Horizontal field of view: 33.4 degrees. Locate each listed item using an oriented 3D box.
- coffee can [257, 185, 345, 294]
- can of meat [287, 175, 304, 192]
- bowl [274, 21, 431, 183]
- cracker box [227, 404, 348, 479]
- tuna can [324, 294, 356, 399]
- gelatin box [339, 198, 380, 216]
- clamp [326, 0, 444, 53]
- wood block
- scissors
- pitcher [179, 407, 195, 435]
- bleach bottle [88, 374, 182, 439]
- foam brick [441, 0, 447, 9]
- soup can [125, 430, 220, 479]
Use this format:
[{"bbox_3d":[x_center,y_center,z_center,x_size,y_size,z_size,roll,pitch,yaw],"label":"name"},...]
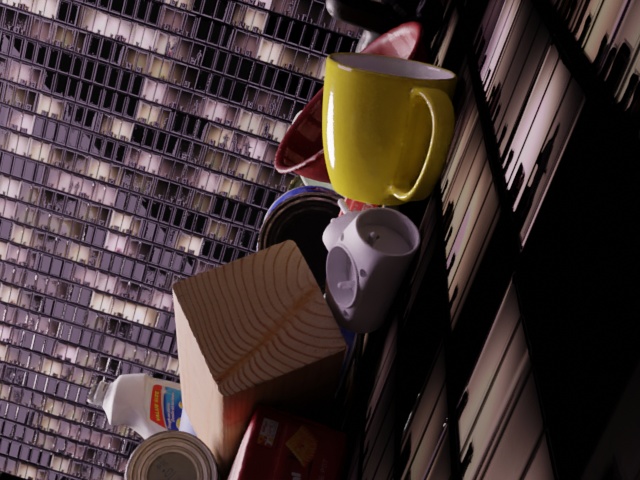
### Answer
[{"bbox_3d":[-0.007,0.001,1.019,0.140,0.103,0.103,-101,29,-85],"label":"coffee can"},{"bbox_3d":[-0.004,-0.015,1.261,0.083,0.058,0.102,45,-122,-56],"label":"can of meat"},{"bbox_3d":[0.038,-0.098,0.851,0.162,0.055,0.162,-41,20,18],"label":"bowl"},{"bbox_3d":[-0.050,0.236,0.719,0.214,0.072,0.164,112,175,-52],"label":"cracker box"},{"bbox_3d":[0.009,0.086,0.884,0.086,0.033,0.086,-164,92,-87],"label":"tuna can"},{"bbox_3d":[0.046,-0.047,0.915,0.089,0.030,0.073,-62,-4,-35],"label":"gelatin box"},{"bbox_3d":[0.064,-0.194,0.933,0.164,0.036,0.210,-34,-17,-19],"label":"clamp"},{"bbox_3d":[-0.047,0.100,0.775,0.206,0.090,0.090,100,147,-59],"label":"wood block"},{"bbox_3d":[0.041,0.027,0.804,0.201,0.016,0.096,-84,12,-75],"label":"scissors"},{"bbox_3d":[-0.072,0.196,1.016,0.149,0.145,0.243,-47,-26,-66],"label":"pitcher"},{"bbox_3d":[-0.176,0.239,1.371,0.068,0.251,0.102,111,176,-60],"label":"bleach bottle"},{"bbox_3d":[0.094,-0.235,1.041,0.078,0.051,0.053,-96,24,-84],"label":"foam brick"},{"bbox_3d":[-0.110,0.184,0.794,0.102,0.068,0.068,111,176,-67],"label":"soup can"}]
